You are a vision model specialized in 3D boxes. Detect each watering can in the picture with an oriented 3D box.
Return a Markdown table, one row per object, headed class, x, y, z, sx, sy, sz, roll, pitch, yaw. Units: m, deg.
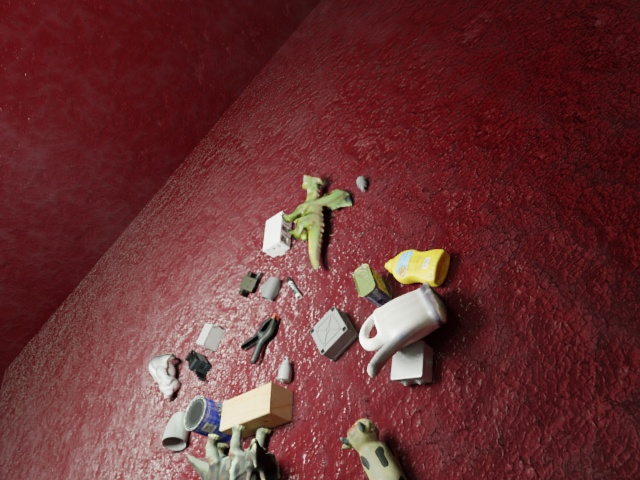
| class | x | y | z | sx | sy | sz | roll | pitch | yaw |
| --- | --- | --- | --- | --- | --- | --- | --- | --- | --- |
| watering can | 0.194 | 0.202 | 1.192 | 0.223 | 0.103 | 0.350 | -28 | 7 | 8 |

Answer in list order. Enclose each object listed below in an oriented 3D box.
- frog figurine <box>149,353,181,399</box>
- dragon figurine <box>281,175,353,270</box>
| class | x | y | z | sx | sy | sz | roll | pitch | yaw |
| --- | --- | --- | --- | --- | --- | --- | --- | --- | --- |
| frog figurine | -0.580 | 0.512 | 1.918 | 0.134 | 0.122 | 0.163 | 117 | 156 | -56 |
| dragon figurine | 0.005 | -0.090 | 1.792 | 0.242 | 0.120 | 0.419 | -38 | 45 | 7 |
